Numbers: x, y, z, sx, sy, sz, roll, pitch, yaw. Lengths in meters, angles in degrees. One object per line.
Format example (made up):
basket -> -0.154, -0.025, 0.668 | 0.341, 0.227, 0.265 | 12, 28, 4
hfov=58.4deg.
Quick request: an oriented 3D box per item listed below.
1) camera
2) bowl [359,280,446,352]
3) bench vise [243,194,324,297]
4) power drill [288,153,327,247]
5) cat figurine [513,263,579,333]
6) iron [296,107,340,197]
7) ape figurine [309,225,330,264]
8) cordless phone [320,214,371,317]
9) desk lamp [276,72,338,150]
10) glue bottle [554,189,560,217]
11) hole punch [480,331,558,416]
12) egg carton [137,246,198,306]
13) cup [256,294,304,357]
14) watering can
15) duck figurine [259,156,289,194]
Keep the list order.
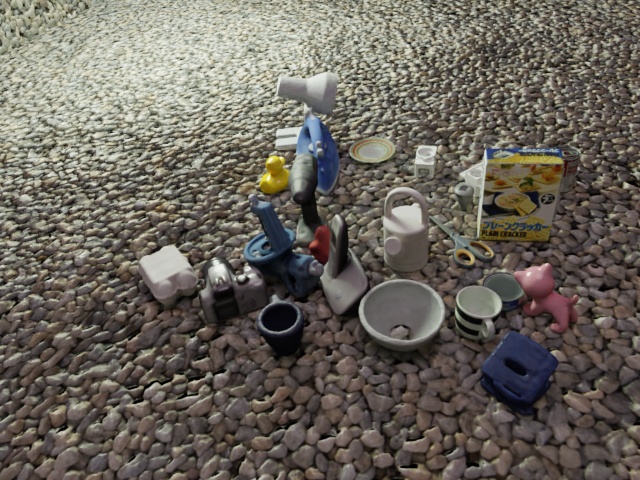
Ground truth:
camera -> -0.196, 0.088, 1.238 | 0.143, 0.101, 0.136 | -17, 42, -11
bowl -> 0.161, 0.160, 1.124 | 0.167, 0.075, 0.167 | -4, 41, 4
bench vise -> -0.078, 0.003, 1.227 | 0.207, 0.220, 0.121 | 9, 43, 18
power drill -> -0.029, -0.090, 1.337 | 0.075, 0.209, 0.229 | -5, 41, 3
cat figurine -> 0.443, 0.101, 1.117 | 0.067, 0.118, 0.127 | -36, 48, -29
iron -> -0.004, -0.249, 1.567 | 0.118, 0.142, 0.258 | -10, 41, -3
ape figurine -> 0.012, 0.005, 1.311 | 0.078, 0.092, 0.076 | -9, 41, -2
cordless phone -> 0.050, 0.052, 1.179 | 0.094, 0.185, 0.147 | -17, 42, -11
desk lamp -> -0.042, -0.381, 1.670 | 0.203, 0.214, 0.118 | -6, 41, 2
glue bottle -> 0.532, -0.135, 1.335 | 0.037, 0.173, 0.078 | -12, 41, -6
hole punch -> 0.347, 0.232, 1.001 | 0.101, 0.091, 0.108 | -34, 47, -28
egg carton -> -0.343, 0.078, 1.294 | 0.107, 0.069, 0.149 | -28, 45, -23
cup -> -0.075, 0.173, 1.126 | 0.092, 0.095, 0.117 | -13, 41, -7
watering can -> 0.187, -0.026, 1.242 | 0.101, 0.194, 0.173 | -2, 41, 6
duck figurine -> -0.125, -0.184, 1.552 | 0.077, 0.086, 0.105 | 20, 48, 28
